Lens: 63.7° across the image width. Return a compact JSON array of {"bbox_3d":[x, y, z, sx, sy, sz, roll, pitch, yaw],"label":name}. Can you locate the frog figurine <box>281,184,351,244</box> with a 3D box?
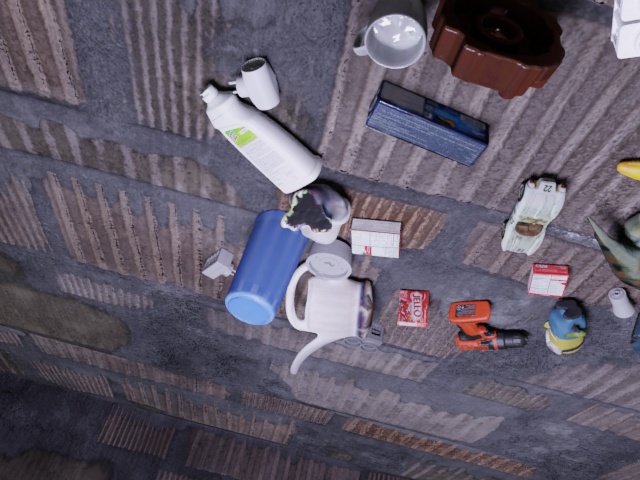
[{"bbox_3d":[0.003,-0.055,1.088,0.136,0.124,0.159,-16,170,22],"label":"frog figurine"}]

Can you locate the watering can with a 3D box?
[{"bbox_3d":[0.022,0.207,1.326,0.224,0.106,0.342,6,112,6],"label":"watering can"}]
